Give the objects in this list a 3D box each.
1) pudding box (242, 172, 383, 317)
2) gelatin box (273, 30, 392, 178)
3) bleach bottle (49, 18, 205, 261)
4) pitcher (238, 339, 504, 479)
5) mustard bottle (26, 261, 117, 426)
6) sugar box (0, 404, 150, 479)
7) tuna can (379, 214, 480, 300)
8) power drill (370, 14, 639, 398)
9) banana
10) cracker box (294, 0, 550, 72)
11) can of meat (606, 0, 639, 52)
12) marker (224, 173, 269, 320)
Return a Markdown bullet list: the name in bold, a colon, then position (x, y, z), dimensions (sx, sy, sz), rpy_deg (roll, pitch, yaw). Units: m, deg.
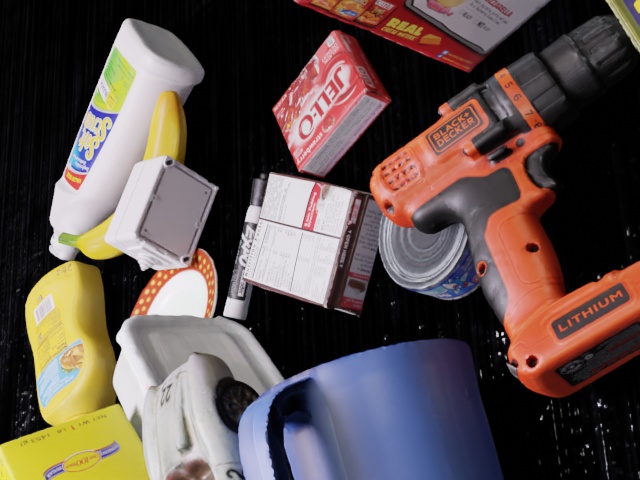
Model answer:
- **pudding box**: position (-0.005, 0.001, 0.797), dimensions (0.114, 0.039, 0.090), rpy_deg (15, 91, 53)
- **gelatin box**: position (0.007, -0.104, 0.821), dimensions (0.089, 0.030, 0.073), rpy_deg (-48, 46, 30)
- **bleach bottle**: position (-0.204, -0.084, 1.045), dimensions (0.251, 0.067, 0.103), rpy_deg (-60, 41, 21)
- **pitcher**: position (0.046, 0.184, 0.580), dimensions (0.145, 0.149, 0.243), rpy_deg (99, 157, -67)
- **mustard bottle**: position (-0.234, 0.121, 1.017), dimensions (0.096, 0.058, 0.192), rpy_deg (-41, 49, 28)
- **sugar box**: position (-0.138, 0.193, 0.699), dimensions (0.176, 0.093, 0.048), rpy_deg (46, 142, 40)
- **tuna can**: position (0.079, -0.005, 0.700), dimensions (0.086, 0.033, 0.086), rpy_deg (-19, 64, 46)
- **power drill**: position (0.135, -0.021, 0.603), dimensions (0.185, 0.057, 0.188), rpy_deg (-36, 53, 16)
- **banana**: position (-0.171, -0.046, 0.995), dimensions (0.198, 0.069, 0.037), rpy_deg (-49, 7, 20)
- **cracker box**: position (0.100, -0.210, 0.637), dimensions (0.214, 0.163, 0.072), rpy_deg (-42, 51, 35)
- **can of meat**: position (0.211, -0.123, 0.562), dimensions (0.084, 0.057, 0.102), rpy_deg (-42, 49, 31)
- **marker**: position (-0.057, 0.005, 0.872), dimensions (0.020, 0.020, 0.121), rpy_deg (8, 84, 51)
